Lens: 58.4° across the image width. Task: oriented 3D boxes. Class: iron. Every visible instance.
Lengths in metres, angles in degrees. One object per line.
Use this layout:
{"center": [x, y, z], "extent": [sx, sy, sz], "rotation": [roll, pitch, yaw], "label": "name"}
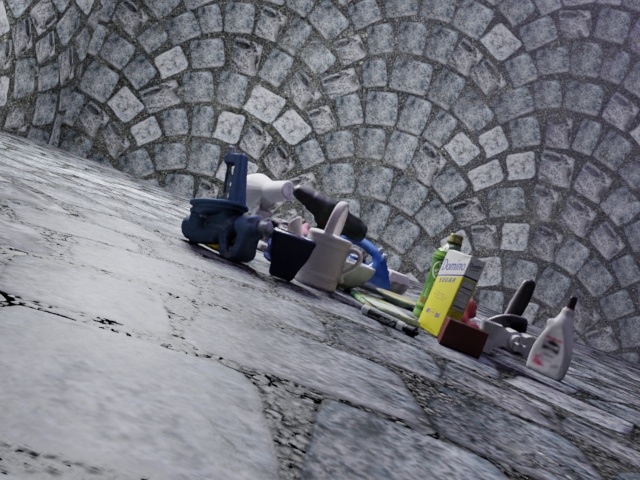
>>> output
{"center": [0.115, 0.057, 1.666], "extent": [0.257, 0.141, 0.119], "rotation": [21, 2, 27], "label": "iron"}

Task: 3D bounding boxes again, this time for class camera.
{"center": [-0.107, -0.007, 1.796], "extent": [0.142, 0.101, 0.137], "rotation": [22, 2, 35], "label": "camera"}

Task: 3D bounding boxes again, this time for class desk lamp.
{"center": [-0.161, -0.084, 1.686], "extent": [0.202, 0.213, 0.118], "rotation": [22, 2, 44], "label": "desk lamp"}

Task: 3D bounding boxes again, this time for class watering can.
{"center": [0.011, 0.004, 1.245], "extent": [0.173, 0.194, 0.101], "rotation": [20, 2, -7], "label": "watering can"}

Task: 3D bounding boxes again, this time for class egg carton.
{"center": [0.212, 0.127, 1.820], "extent": [0.107, 0.069, 0.151], "rotation": [22, 2, 42], "label": "egg carton"}

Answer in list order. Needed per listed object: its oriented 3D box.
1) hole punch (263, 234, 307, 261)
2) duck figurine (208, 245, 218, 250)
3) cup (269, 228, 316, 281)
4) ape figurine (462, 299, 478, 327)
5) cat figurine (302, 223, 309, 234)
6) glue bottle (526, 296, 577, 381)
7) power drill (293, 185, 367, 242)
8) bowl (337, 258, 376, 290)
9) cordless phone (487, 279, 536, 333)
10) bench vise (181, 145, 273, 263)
{"center": [-0.083, 0.018, 1.446], "extent": [0.101, 0.091, 0.108], "rotation": [20, 2, -19], "label": "hole punch"}
{"center": [-0.200, -0.017, 1.256], "extent": [0.104, 0.086, 0.078], "rotation": [21, 2, 22], "label": "duck figurine"}
{"center": [-0.069, 0.030, 1.155], "extent": [0.092, 0.095, 0.117], "rotation": [20, 2, -22], "label": "cup"}
{"center": [0.313, 0.171, 1.243], "extent": [0.076, 0.092, 0.078], "rotation": [20, 2, -4], "label": "ape figurine"}
{"center": [-0.043, 0.013, 1.619], "extent": [0.128, 0.118, 0.067], "rotation": [20, 2, -9], "label": "cat figurine"}
{"center": [0.489, 0.196, 1.174], "extent": [0.077, 0.173, 0.037], "rotation": [22, 2, 38], "label": "glue bottle"}
{"center": [0.004, -0.016, 1.541], "extent": [0.230, 0.208, 0.075], "rotation": [20, 2, -12], "label": "power drill"}
{"center": [0.047, 0.076, 1.398], "extent": [0.167, 0.075, 0.167], "rotation": [20, 2, 0], "label": "bowl"}
{"center": [0.490, 0.180, 1.479], "extent": [0.093, 0.185, 0.148], "rotation": [22, 2, 39], "label": "cordless phone"}
{"center": [-0.169, -0.074, 1.177], "extent": [0.207, 0.220, 0.122], "rotation": [21, 2, 13], "label": "bench vise"}
